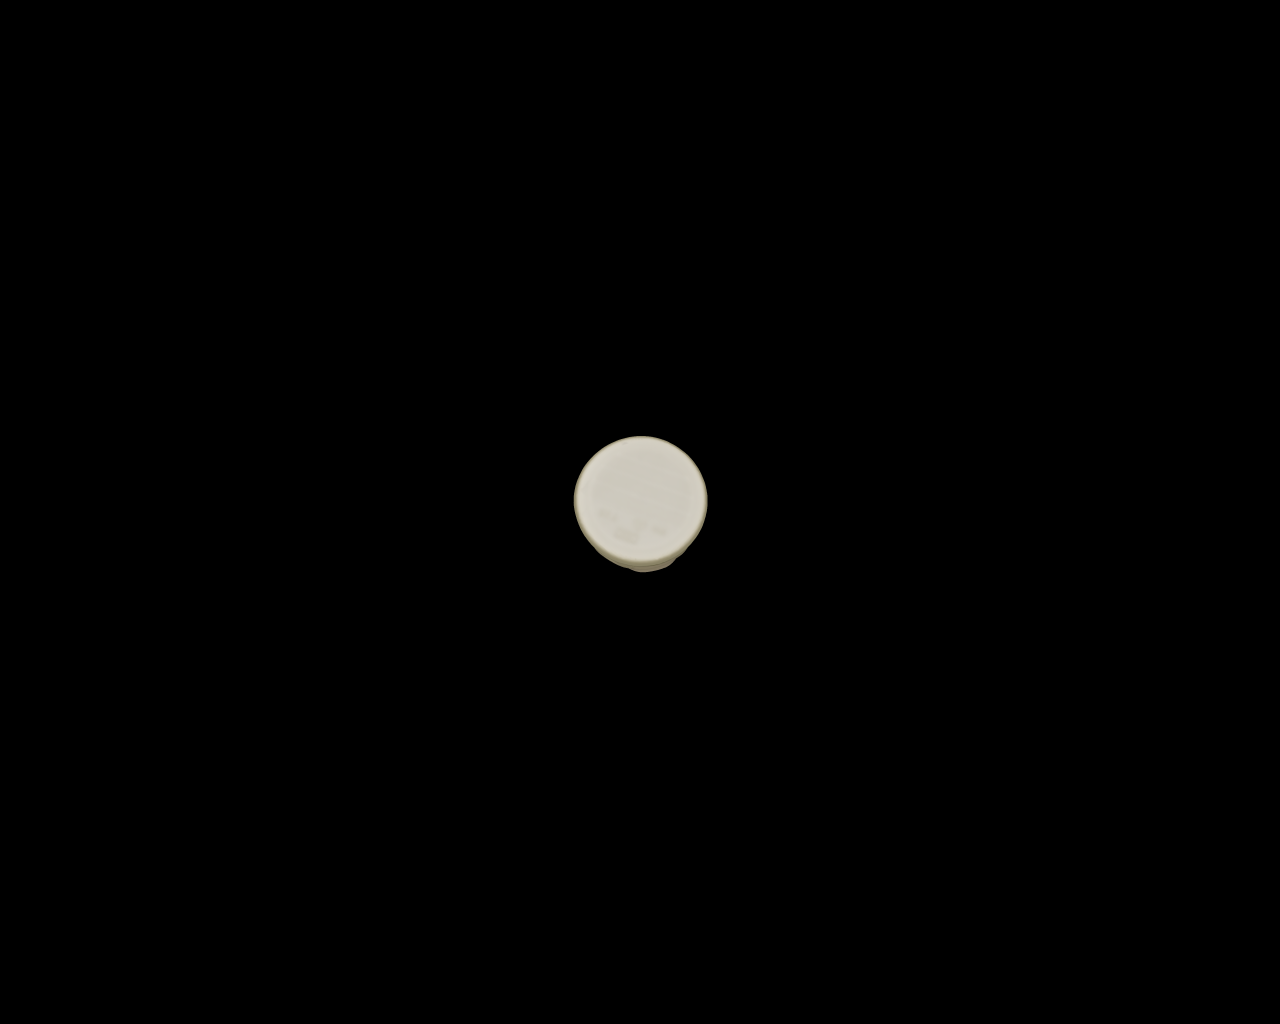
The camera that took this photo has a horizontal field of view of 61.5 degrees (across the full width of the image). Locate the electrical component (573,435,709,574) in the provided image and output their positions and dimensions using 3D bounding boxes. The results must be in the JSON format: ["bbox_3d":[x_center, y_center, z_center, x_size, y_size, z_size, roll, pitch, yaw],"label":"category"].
[{"bbox_3d":[0.001,-0.003,0.650,0.080,0.080,0.051,0,-13,0],"label":"electrical component"}]
